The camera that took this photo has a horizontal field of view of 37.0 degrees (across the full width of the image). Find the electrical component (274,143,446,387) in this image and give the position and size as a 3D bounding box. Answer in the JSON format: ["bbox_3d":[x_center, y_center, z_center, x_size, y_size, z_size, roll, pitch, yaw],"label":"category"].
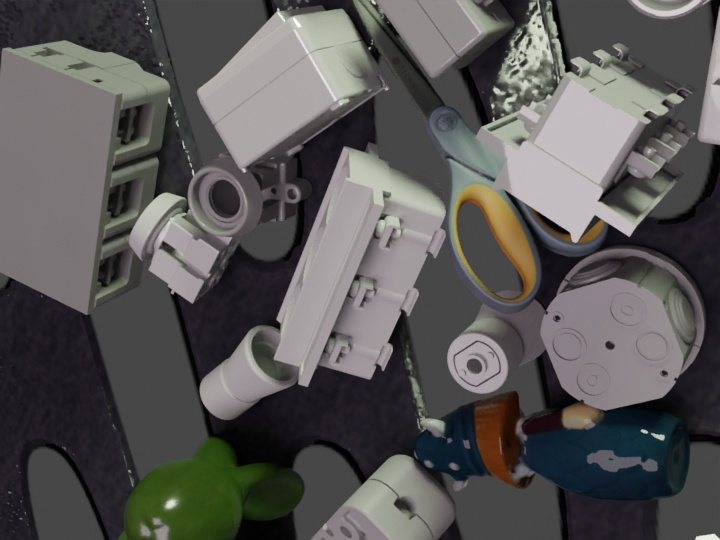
[{"bbox_3d":[0.000,0.000,0.617,0.063,0.078,0.121,17,118,-11],"label":"electrical component"}]

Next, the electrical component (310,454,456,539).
[{"bbox_3d":[0.015,0.157,0.661,0.054,0.059,0.095,44,142,9],"label":"electrical component"}]

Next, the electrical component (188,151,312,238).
[{"bbox_3d":[-0.071,-0.047,0.647,0.066,0.055,0.048,12,112,23],"label":"electrical component"}]

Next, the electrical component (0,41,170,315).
[{"bbox_3d":[-0.182,-0.062,0.696,0.089,0.062,0.150,23,116,19],"label":"electrical component"}]

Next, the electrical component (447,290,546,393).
[{"bbox_3d":[0.075,0.041,0.595,0.044,0.065,0.044,9,111,25],"label":"electrical component"}]

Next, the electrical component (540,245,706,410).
[{"bbox_3d":[0.138,0.031,0.567,0.080,0.051,0.080,9,111,24],"label":"electrical component"}]

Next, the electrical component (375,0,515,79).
[{"bbox_3d":[0.054,-0.149,0.551,0.077,0.047,0.065,-36,89,32],"label":"electrical component"}]

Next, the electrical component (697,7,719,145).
[{"bbox_3d":[0.182,-0.086,0.488,0.047,0.077,0.065,13,113,23],"label":"electrical component"}]

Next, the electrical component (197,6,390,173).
[{"bbox_3d":[-0.044,-0.102,0.610,0.096,0.062,0.061,-30,91,32],"label":"electrical component"}]

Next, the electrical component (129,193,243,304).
[{"bbox_3d":[-0.113,-0.017,0.686,0.055,0.048,0.066,34,120,5],"label":"electrical component"}]

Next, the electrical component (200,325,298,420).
[{"bbox_3d":[-0.074,0.070,0.698,0.065,0.044,0.044,-38,87,37],"label":"electrical component"}]

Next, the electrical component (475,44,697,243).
[{"bbox_3d":[0.114,-0.064,0.505,0.079,0.121,0.063,35,117,13],"label":"electrical component"}]

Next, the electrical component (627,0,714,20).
[{"bbox_3d":[0.148,-0.141,0.499,0.045,0.055,0.045,9,111,25],"label":"electrical component"}]
